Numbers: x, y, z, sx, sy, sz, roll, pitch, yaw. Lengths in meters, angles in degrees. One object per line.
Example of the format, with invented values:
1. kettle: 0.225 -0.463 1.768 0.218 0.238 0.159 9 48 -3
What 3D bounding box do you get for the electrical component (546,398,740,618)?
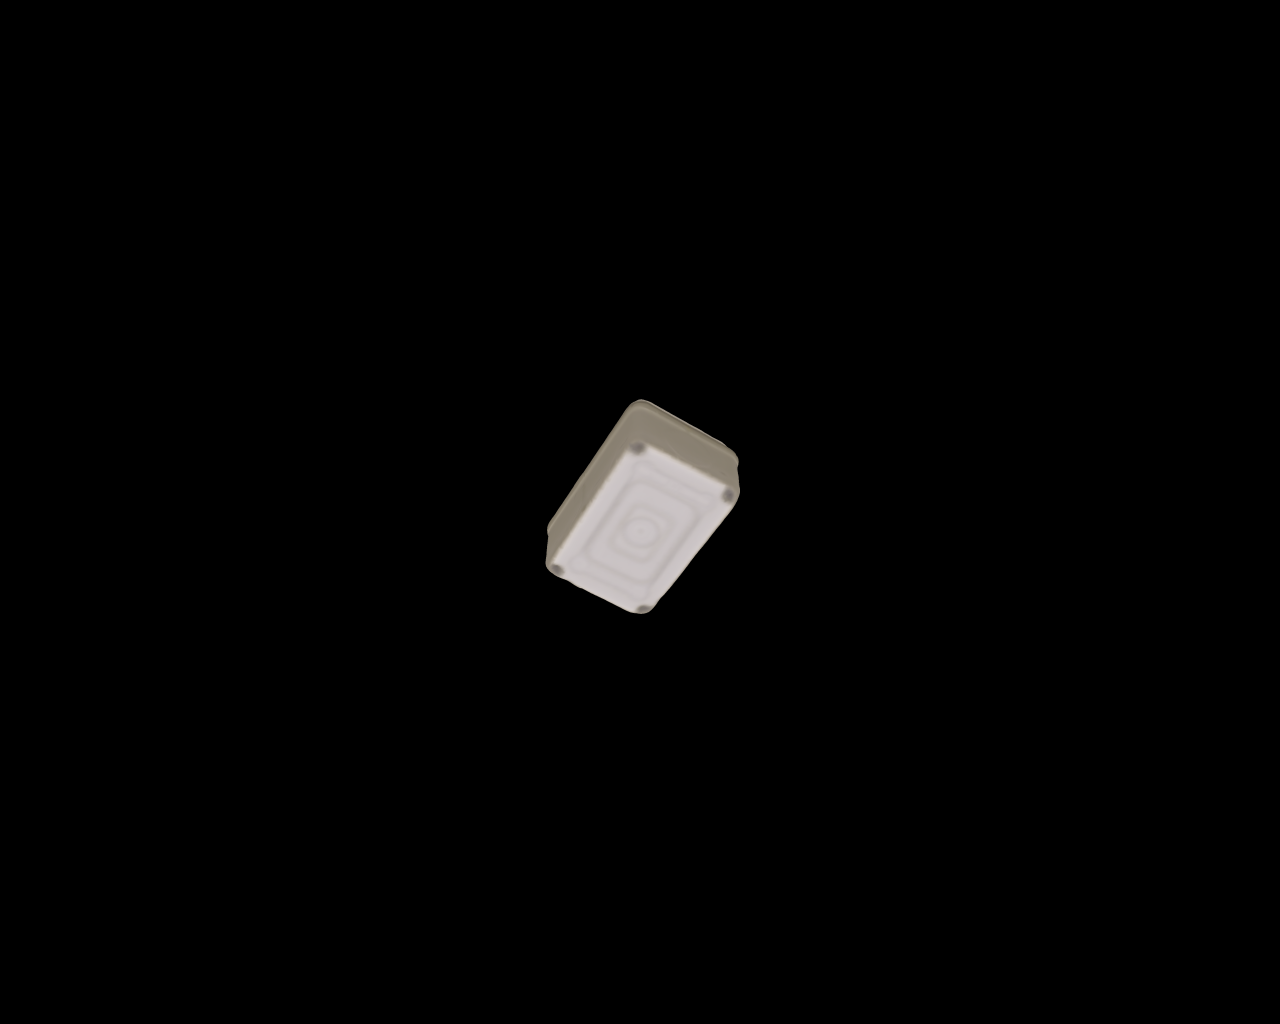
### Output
1. electrical component: 0.001 -0.003 0.650 0.078 0.113 0.057 28 28 -16
